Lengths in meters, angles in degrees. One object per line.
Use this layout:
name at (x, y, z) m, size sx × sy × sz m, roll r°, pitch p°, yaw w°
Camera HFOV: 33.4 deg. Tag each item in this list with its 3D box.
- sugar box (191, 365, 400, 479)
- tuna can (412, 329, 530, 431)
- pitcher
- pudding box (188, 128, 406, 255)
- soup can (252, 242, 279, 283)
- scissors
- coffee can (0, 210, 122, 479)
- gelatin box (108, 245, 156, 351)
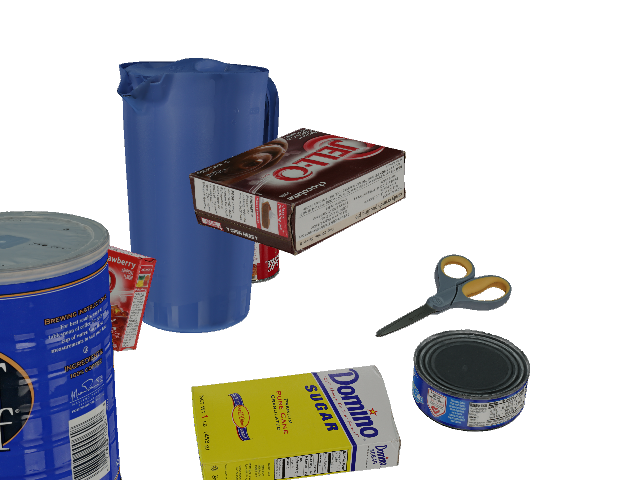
sugar box at (-0.024, 0.166, 0.960) m, size 0.176 × 0.048 × 0.093 m, roll -8°, pitch 43°, yaw -8°
tuna can at (0.111, 0.104, 0.795) m, size 0.086 × 0.034 × 0.086 m, roll 1°, pitch 29°, yaw -1°
pitcher at (-0.109, -0.046, 0.987) m, size 0.149 × 0.243 × 0.145 m, roll 0°, pitch 14°, yaw -7°
pudding box at (-0.013, -0.035, 0.685) m, size 0.090 × 0.039 × 0.113 m, roll 16°, pitch 33°, yaw 38°
soup can at (-0.084, -0.009, 1.285) m, size 0.068 × 0.102 × 0.068 m, roll 0°, pitch 26°, yaw 0°
scissors at (0.120, 0.057, 1.166) m, size 0.201 × 0.016 × 0.096 m, roll -9°, pitch 41°, yaw -31°
coffee can at (-0.155, 0.065, 0.540) m, size 0.103 × 0.140 × 0.103 m, roll 0°, pitch 17°, yaw 0°
gelatin box at (-0.177, 0.038, 0.821) m, size 0.089 × 0.073 × 0.030 m, roll 15°, pitch 3°, yaw 21°
